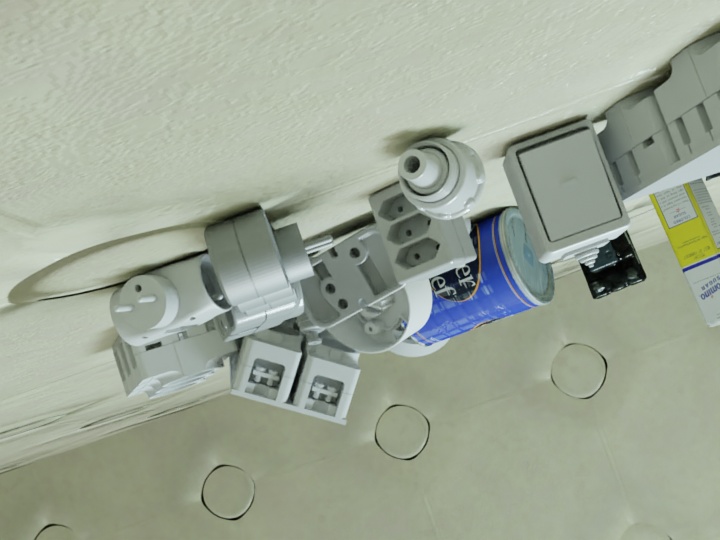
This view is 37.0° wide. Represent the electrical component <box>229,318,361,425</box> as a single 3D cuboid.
[{"bbox_3d":[-0.066,0.082,1.032,0.105,0.060,0.186,17,-175,-9],"label":"electrical component"}]

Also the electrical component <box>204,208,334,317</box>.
[{"bbox_3d":[-0.052,-0.008,0.703,0.074,0.052,0.138,-19,173,-2],"label":"electrical component"}]

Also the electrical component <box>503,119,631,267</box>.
[{"bbox_3d":[0.145,-0.048,0.745,0.062,0.096,0.061,-20,173,1],"label":"electrical component"}]

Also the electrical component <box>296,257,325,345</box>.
[{"bbox_3d":[-0.043,0.025,0.918,0.040,0.078,0.040,-8,164,-2],"label":"electrical component"}]

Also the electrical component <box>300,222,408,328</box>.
[{"bbox_3d":[0.000,0.000,0.857,0.095,0.053,0.059,-30,-177,22],"label":"electrical component"}]

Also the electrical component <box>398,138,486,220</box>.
[{"bbox_3d":[0.042,-0.056,0.624,0.048,0.048,0.062,-22,166,22],"label":"electrical component"}]

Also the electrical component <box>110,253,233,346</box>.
[{"bbox_3d":[-0.138,0.021,0.738,0.077,0.043,0.079,-21,174,20],"label":"electrical component"}]

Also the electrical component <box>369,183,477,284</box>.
[{"bbox_3d":[0.054,-0.031,0.761,0.047,0.065,0.077,-23,172,32],"label":"electrical component"}]

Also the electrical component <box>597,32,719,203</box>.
[{"bbox_3d":[0.238,-0.106,0.692,0.105,0.060,0.186,-18,173,-14],"label":"electrical component"}]

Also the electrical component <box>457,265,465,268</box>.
[{"bbox_3d":[0.066,-0.016,1.013,0.055,0.045,0.045,-18,173,-7],"label":"electrical component"}]

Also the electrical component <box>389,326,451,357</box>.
[{"bbox_3d":[0.061,0.039,1.201,0.108,0.108,0.060,-18,167,-8],"label":"electrical component"}]

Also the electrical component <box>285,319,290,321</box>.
[{"bbox_3d":[-0.083,0.028,0.968,0.040,0.040,0.078,-22,173,22],"label":"electrical component"}]

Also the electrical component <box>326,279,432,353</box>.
[{"bbox_3d":[0.013,0.023,0.968,0.064,0.099,0.099,-22,177,-42],"label":"electrical component"}]

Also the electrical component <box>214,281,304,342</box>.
[{"bbox_3d":[-0.080,0.017,0.823,0.059,0.053,0.095,-17,173,-17],"label":"electrical component"}]

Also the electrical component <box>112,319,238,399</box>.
[{"bbox_3d":[-0.178,0.079,1.023,0.089,0.061,0.150,-17,173,-21],"label":"electrical component"}]
